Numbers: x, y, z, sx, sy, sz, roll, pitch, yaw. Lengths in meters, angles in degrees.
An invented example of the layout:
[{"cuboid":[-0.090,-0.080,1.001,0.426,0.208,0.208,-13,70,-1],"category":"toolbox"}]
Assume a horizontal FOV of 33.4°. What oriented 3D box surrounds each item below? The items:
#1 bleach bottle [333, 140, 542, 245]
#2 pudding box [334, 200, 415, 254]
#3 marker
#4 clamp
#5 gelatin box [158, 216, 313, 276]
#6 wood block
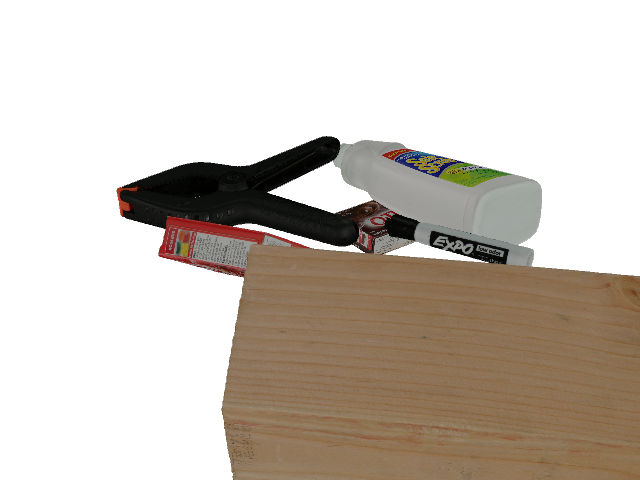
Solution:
[{"cuboid":[0.098,-0.056,1.086,0.102,0.068,0.251,-15,26,-37],"category":"bleach bottle"},{"cuboid":[0.090,-0.022,1.534,0.113,0.039,0.090,-22,36,-31],"category":"pudding box"},{"cuboid":[0.105,0.001,0.826,0.121,0.020,0.020,16,7,27],"category":"marker"},{"cuboid":[-0.071,-0.045,0.941,0.210,0.036,0.164,0,32,3],"category":"clamp"},{"cuboid":[-0.051,0.010,0.698,0.073,0.030,0.089,10,-5,25],"category":"gelatin box"},{"cuboid":[0.064,0.069,0.511,0.206,0.090,0.090,5,-35,4],"category":"wood block"}]
